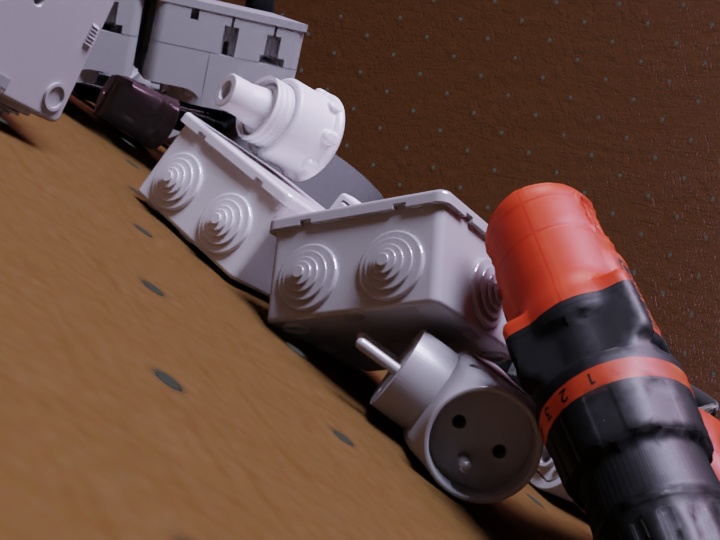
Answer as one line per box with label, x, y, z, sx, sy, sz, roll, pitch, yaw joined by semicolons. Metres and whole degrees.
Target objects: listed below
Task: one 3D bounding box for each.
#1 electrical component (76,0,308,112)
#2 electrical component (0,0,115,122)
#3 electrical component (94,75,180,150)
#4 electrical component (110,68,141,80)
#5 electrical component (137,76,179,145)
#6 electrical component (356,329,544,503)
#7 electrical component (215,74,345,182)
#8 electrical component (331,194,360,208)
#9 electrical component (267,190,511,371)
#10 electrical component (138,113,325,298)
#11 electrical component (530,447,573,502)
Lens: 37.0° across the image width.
electrical component;-0.139;-0.146;0.671;0.186;0.060;0.105;8;14;-19
electrical component;-0.146;-0.116;0.437;0.048;0.099;0.100;24;-1;23
electrical component;-0.154;-0.111;0.744;0.046;0.040;0.040;27;8;-33
electrical component;-0.190;-0.175;0.804;0.056;0.089;0.050;38;4;18
electrical component;-0.187;-0.155;0.877;0.138;0.052;0.074;38;4;19
electrical component;0.031;0.050;0.425;0.079;0.043;0.077;36;4;-1
electrical component;-0.042;-0.075;0.530;0.062;0.048;0.048;25;10;-37
electrical component;0.000;0.000;0.614;0.061;0.061;0.096;34;4;-31
electrical component;0.018;0.010;0.471;0.100;0.048;0.100;-8;-24;31
electrical component;-0.051;-0.024;0.537;0.100;0.048;0.100;39;5;34
electrical component;0.117;0.106;0.564;0.065;0.044;0.044;27;8;-35
